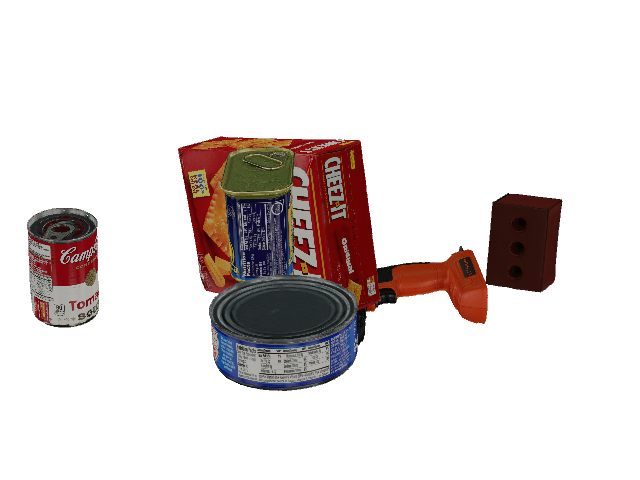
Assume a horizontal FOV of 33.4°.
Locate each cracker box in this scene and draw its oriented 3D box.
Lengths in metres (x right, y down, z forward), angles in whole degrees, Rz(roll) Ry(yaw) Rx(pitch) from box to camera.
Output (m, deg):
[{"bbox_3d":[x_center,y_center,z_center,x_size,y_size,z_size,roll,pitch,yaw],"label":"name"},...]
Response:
[{"bbox_3d":[-0.047,-0.019,1.085,0.071,0.164,0.214,-21,19,-40],"label":"cracker box"}]

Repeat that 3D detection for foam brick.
[{"bbox_3d":[0.182,0.001,0.952,0.053,0.078,0.051,8,16,24],"label":"foam brick"}]

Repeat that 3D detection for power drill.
[{"bbox_3d":[0.093,0.063,1.223,0.187,0.057,0.184,-1,28,-2],"label":"power drill"}]

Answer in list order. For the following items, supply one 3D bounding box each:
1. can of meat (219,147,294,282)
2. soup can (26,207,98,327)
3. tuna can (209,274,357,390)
[{"bbox_3d":[-0.049,-0.021,0.883,0.057,0.084,0.102,-2,25,1],"label":"can of meat"},{"bbox_3d":[-0.257,0.028,1.070,0.068,0.102,0.068,4,29,-2],"label":"soup can"},{"bbox_3d":[-0.021,0.052,0.618,0.086,0.034,0.086,-2,22,1],"label":"tuna can"}]
